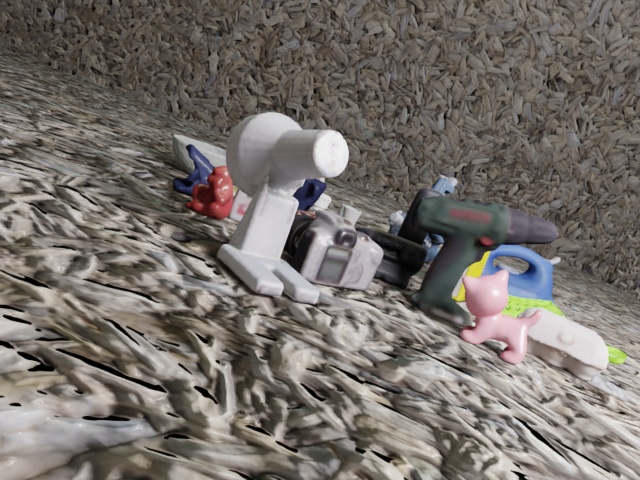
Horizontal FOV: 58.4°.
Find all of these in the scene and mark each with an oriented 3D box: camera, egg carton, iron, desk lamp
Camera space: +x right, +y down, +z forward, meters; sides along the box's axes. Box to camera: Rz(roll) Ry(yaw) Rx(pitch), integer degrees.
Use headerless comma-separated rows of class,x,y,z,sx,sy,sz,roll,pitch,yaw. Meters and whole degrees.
camera,0.008,0.003,0.894,0.144,0.101,0.136,13,13,-39
egg carton,0.390,0.166,0.935,0.150,0.069,0.107,25,11,18
iron,0.413,0.068,1.283,0.259,0.141,0.118,19,11,-13
desk lamp,-0.051,-0.056,0.757,0.118,0.213,0.202,14,13,-39

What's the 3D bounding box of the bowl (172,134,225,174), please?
bowl,-0.276,-0.186,1.351,0.167,0.075,0.167,21,10,-4

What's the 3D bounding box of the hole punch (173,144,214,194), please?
hole punch,-0.228,-0.131,1.124,0.101,0.091,0.108,18,11,-22

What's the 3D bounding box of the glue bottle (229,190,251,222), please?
glue bottle,-0.102,-0.108,1.034,0.078,0.173,0.037,20,10,-12

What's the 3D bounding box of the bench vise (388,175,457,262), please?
bench vise,0.253,-0.053,1.355,0.121,0.220,0.208,26,11,24

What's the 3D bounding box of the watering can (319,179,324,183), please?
watering can,-0.053,-0.188,1.489,0.172,0.194,0.101,25,11,16

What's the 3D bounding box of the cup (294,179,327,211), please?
cup,-0.036,-0.104,1.367,0.092,0.095,0.117,17,11,-26

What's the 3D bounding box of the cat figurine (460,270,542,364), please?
cat figurine,0.264,0.105,0.853,0.127,0.118,0.067,25,11,17

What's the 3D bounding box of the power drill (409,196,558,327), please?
power drill,0.245,0.031,0.940,0.229,0.208,0.075,22,10,-1

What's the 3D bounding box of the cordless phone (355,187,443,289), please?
cordless phone,0.135,-0.020,1.040,0.148,0.185,0.094,19,11,-16

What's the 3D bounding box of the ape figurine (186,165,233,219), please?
ape figurine,-0.179,-0.086,0.988,0.076,0.092,0.077,15,12,-33
